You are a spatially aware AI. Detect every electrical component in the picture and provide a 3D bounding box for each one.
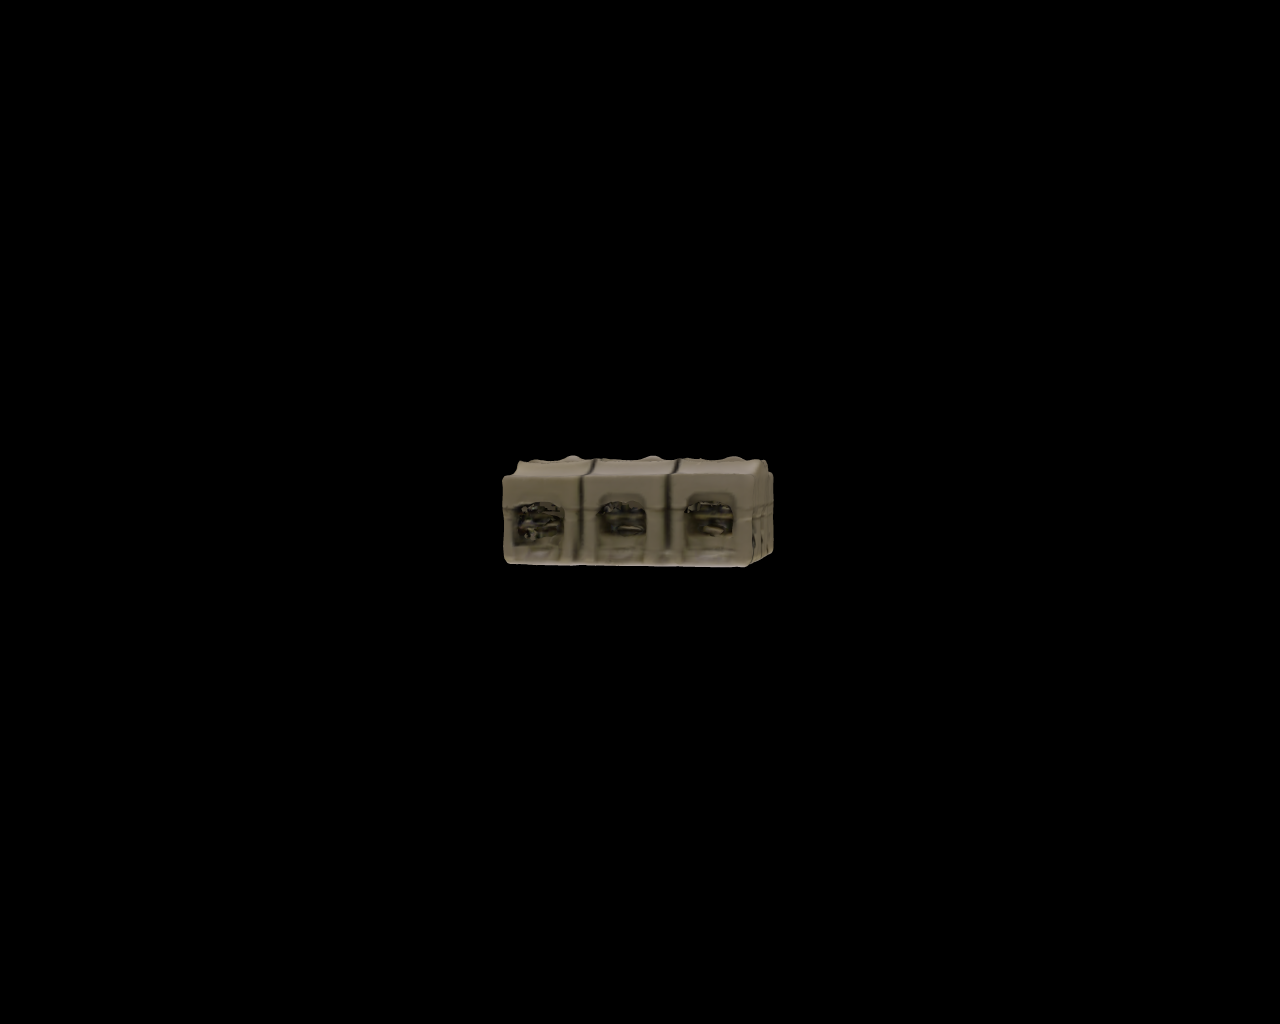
[{"bbox_3d":[0.001,-0.003,0.650,0.150,0.061,0.089,1,4,15],"label":"electrical component"}]
